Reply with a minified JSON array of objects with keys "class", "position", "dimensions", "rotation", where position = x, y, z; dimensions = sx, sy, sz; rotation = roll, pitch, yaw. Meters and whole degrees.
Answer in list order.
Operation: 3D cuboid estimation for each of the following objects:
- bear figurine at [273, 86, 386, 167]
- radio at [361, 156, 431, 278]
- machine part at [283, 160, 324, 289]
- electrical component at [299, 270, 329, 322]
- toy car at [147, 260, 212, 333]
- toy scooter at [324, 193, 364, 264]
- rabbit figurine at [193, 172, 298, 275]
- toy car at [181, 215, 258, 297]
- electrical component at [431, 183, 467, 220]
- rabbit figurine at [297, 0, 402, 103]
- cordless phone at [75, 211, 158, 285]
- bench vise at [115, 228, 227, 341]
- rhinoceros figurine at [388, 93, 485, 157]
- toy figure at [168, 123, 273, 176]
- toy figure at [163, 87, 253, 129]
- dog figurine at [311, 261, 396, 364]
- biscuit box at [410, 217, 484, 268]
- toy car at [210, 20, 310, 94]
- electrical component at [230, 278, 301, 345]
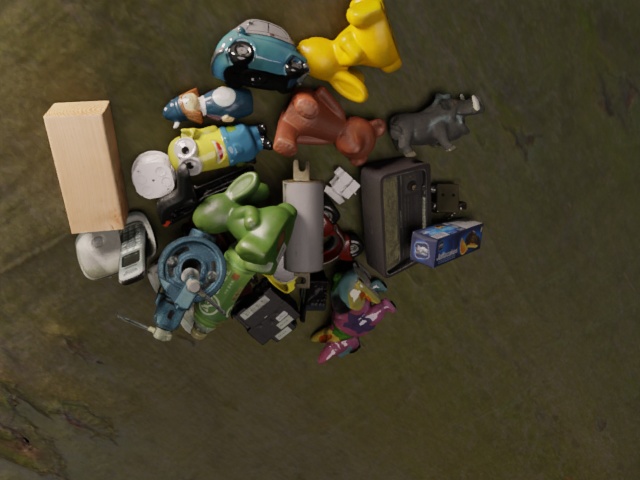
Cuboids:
[{"class":"bear figurine","position":[0.024,-0.192,0.976],"dimensions":[0.196,0.132,0.120],"rotation":[26,122,-19]},{"class":"radio","position":[0.158,-0.049,1.094],"dimensions":[0.131,0.073,0.229],"rotation":[-20,122,-24]},{"class":"machine part","position":[-0.030,-0.027,1.001],"dimensions":[0.079,0.079,0.243],"rotation":[-2,100,-13]},{"class":"electrical component","position":[-0.016,0.122,1.159],"dimensions":[0.048,0.075,0.119],"rotation":[1,112,-13]},{"class":"toy car","position":[-0.277,0.119,1.103],"dimensions":[0.073,0.056,0.201],"rotation":[-27,120,1]},{"class":"toy scooter","position":[-0.002,-0.003,1.099],"dimensions":[0.135,0.075,0.183],"rotation":[-34,124,7]},{"class":"rabbit figurine","position":[-0.137,-0.039,0.937],"dimensions":[0.170,0.121,0.159],"rotation":[22,81,10]},{"class":"toy car","position":[-0.197,0.028,1.077],"dimensions":[0.089,0.053,0.201],"rotation":[-24,116,6]},{"class":"electrical component","position":[0.259,-0.081,1.140],"dimensions":[0.102,0.045,0.078],"rotation":[-6,90,-14]},{"class":"rabbit figurine","position":[0.046,-0.327,0.934],"dimensions":[0.173,0.122,0.162],"rotation":[-16,130,11]},{"class":"cordless phone","position":[-0.366,0.038,0.966],"dimensions":[0.147,0.184,0.088],"rotation":[-22,125,-2]},{"class":"bench vise","position":[-0.242,0.085,0.944],"dimensions":[0.129,0.241,0.223],"rotation":[36,83,-18]},{"class":"rhinoceros figurine","position":[0.225,-0.227,1.041],"dimensions":[0.190,0.073,0.112],"rotation":[-16,109,-3]},{"class":"toy figure","position":[-0.180,-0.163,0.966],"dimensions":[0.180,0.089,0.082],"rotation":[-18,85,-15]},{"class":"toy figure","position":[-0.196,-0.235,0.936],"dimensions":[0.154,0.064,0.057],"rotation":[-9,134,-14]},{"class":"dog figurine","position":[0.049,0.169,1.180],"dimensions":[0.219,0.109,0.191],"rotation":[-44,127,14]},{"class":"biscuit box","position":[0.265,0.002,1.112],"dimensions":[0.202,0.059,0.062],"rotation":[-15,116,-45]},{"class":"toy car","position":[-0.098,-0.311,0.894],"dimensions":[0.162,0.109,0.103],"rotation":[4,80,-14]},{"class":"electrical component","position":[-0.112,0.160,1.165],"dimensions":[0.115,0.058,0.134],"rotation":[-36,120,9]}]
